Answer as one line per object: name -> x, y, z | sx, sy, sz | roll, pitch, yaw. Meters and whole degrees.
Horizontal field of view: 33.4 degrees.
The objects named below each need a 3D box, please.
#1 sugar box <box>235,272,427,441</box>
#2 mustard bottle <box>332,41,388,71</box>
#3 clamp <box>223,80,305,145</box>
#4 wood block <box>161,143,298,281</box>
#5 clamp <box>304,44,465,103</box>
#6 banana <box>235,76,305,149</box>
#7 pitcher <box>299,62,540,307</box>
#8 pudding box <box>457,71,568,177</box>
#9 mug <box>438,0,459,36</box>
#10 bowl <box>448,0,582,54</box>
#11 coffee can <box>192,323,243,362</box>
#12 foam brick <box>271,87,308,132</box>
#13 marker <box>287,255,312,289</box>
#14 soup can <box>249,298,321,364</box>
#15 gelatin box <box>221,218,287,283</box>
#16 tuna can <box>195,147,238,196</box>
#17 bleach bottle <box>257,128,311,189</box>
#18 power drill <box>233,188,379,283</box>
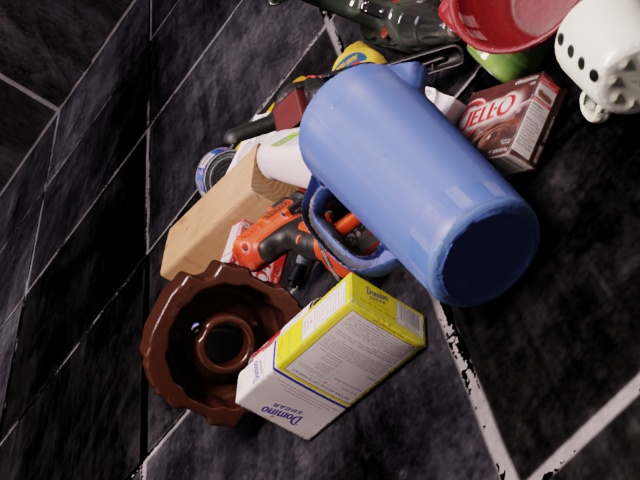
sugar box -> 0.008, 0.113, 1.001 | 0.176, 0.093, 0.048 | -42, 28, 33
mustard bottle -> 0.045, -0.182, 1.313 | 0.096, 0.058, 0.191 | -41, 30, 37
clamp -> -0.049, -0.154, 1.397 | 0.039, 0.120, 0.171 | 20, 76, 47
wood block -> -0.109, -0.018, 1.381 | 0.206, 0.090, 0.090 | -40, 30, 36
clamp -> 0.053, -0.178, 1.192 | 0.164, 0.036, 0.210 | -26, 18, -19
banana -> -0.084, -0.158, 1.558 | 0.198, 0.037, 0.069 | -44, 29, 30
pitcher -> 0.080, -0.041, 0.952 | 0.243, 0.144, 0.149 | -127, 27, -48
pudding box -> 0.170, -0.103, 1.002 | 0.114, 0.039, 0.090 | -6, 56, 60
mug -> 0.178, -0.249, 1.108 | 0.082, 0.093, 0.117 | -53, 2, 24
bowl -> 0.193, -0.232, 0.947 | 0.162, 0.055, 0.162 | -18, 64, 40
coffee can -> -0.135, 0.115, 1.262 | 0.103, 0.102, 0.140 | -57, 24, 5
foam brick -> -0.014, -0.150, 1.352 | 0.053, 0.078, 0.051 | -39, 52, 36
marker -> -0.008, 0.002, 1.250 | 0.020, 0.020, 0.121 | -3, 59, 62
soup can -> -0.015, 0.113, 1.076 | 0.102, 0.068, 0.068 | -44, 28, 30
gelatin box -> -0.081, 0.029, 1.296 | 0.030, 0.073, 0.089 | -28, 38, 49
tuna can -> -0.130, -0.087, 1.506 | 0.086, 0.086, 0.034 | -61, 26, -4
bleach bottle -> -0.002, -0.098, 1.188 | 0.102, 0.068, 0.251 | -25, 15, -17
power drill -> 0.016, -0.022, 1.145 | 0.184, 0.057, 0.188 | -39, 22, -23
